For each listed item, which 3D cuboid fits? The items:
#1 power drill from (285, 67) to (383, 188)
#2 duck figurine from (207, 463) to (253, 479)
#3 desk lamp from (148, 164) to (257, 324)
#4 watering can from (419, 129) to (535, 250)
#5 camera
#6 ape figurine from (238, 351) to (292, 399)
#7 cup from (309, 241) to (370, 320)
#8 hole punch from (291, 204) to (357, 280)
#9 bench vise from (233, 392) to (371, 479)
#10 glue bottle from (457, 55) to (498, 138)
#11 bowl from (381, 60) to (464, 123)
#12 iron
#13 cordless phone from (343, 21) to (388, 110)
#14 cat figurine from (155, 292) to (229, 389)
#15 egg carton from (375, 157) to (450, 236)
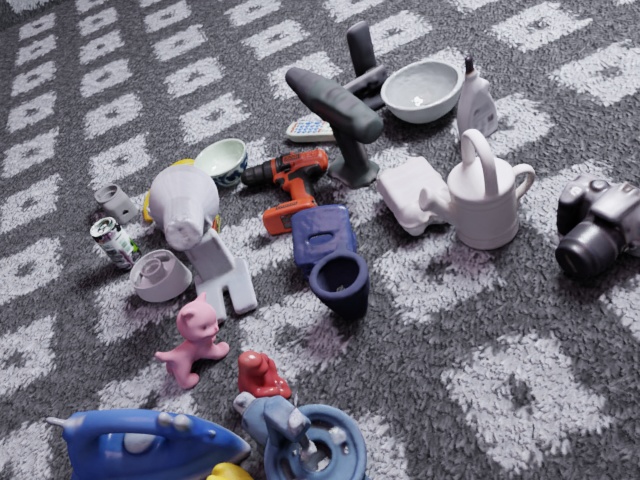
[{"bbox_3d":[0.034,-0.206,1.067,0.076,0.209,0.228,-41,47,-16],"label":"power drill"},{"bbox_3d":[-0.121,0.326,0.725,0.077,0.086,0.104,-26,45,-2],"label":"duck figurine"},{"bbox_3d":[-0.202,0.001,0.969,0.118,0.214,0.202,-25,45,-1],"label":"desk lamp"},{"bbox_3d":[0.240,-0.078,0.874,0.173,0.194,0.100,-35,46,-11],"label":"watering can"},{"bbox_3d":[0.393,-0.020,0.824,0.137,0.101,0.142,-37,46,-13],"label":"camera"},{"bbox_3d":[-0.090,0.194,0.830,0.076,0.092,0.078,-9,47,15],"label":"ape figurine"},{"bbox_3d":[0.040,0.069,0.891,0.091,0.095,0.117,-8,47,15],"label":"cup"},{"bbox_3d":[0.009,0.003,0.967,0.108,0.091,0.101,-11,46,13],"label":"hole punch"},{"bbox_3d":[-0.043,0.240,0.677,0.206,0.220,0.121,6,52,27],"label":"bench vise"},{"bbox_3d":[0.280,-0.257,1.039,0.078,0.173,0.037,-34,45,-10],"label":"glue bottle"},{"bbox_3d":[0.212,-0.290,1.167,0.167,0.075,0.167,-12,46,12],"label":"bowl"},{"bbox_3d":[-0.238,0.269,0.787,0.257,0.142,0.118,-10,46,14],"label":"iron"},{"bbox_3d":[0.064,-0.358,1.213,0.148,0.185,0.093,-34,45,-10],"label":"cordless phone"},{"bbox_3d":[-0.203,0.151,0.899,0.067,0.118,0.128,27,64,39],"label":"cat figurine"},{"bbox_3d":[0.165,-0.079,0.994,0.107,0.070,0.150,-26,45,-2],"label":"egg carton"}]
